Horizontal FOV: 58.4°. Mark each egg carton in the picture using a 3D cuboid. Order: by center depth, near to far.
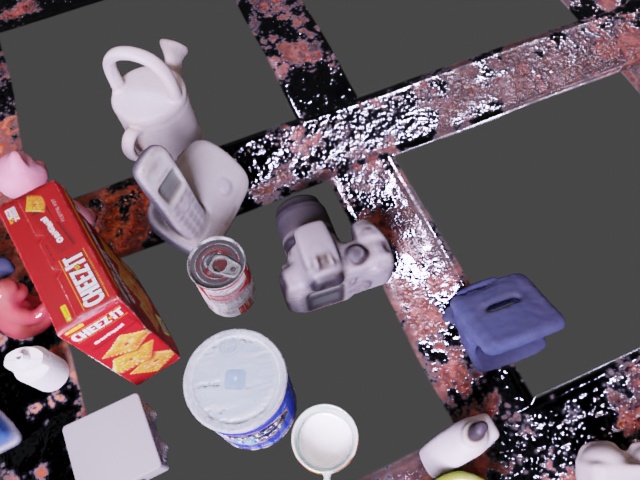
[{"bbox_3d":[0.322,0.286,0.589,0.107,0.069,0.150,1,63,2],"label":"egg carton"}]

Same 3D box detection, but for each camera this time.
[{"bbox_3d":[0.007,0.003,0.722,0.143,0.101,0.136,-18,64,-7],"label":"camera"}]

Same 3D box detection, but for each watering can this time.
[{"bbox_3d":[-0.227,-0.194,0.775,0.101,0.194,0.173,-6,63,-1],"label":"watering can"}]

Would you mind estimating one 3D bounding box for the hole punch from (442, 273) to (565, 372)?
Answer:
[{"bbox_3d":[0.213,0.090,0.678,0.109,0.091,0.101,-19,64,-8],"label":"hole punch"}]

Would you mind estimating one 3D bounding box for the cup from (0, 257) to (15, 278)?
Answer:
[{"bbox_3d":[-0.425,0.055,0.712,0.118,0.095,0.091,-13,64,-5],"label":"cup"}]

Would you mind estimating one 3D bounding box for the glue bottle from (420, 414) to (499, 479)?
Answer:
[{"bbox_3d":[0.146,0.202,0.578,0.078,0.173,0.037,-27,65,-11],"label":"glue bottle"}]

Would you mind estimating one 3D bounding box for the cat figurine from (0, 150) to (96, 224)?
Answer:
[{"bbox_3d":[-0.376,-0.068,0.759,0.127,0.118,0.067,34,69,17],"label":"cat figurine"}]

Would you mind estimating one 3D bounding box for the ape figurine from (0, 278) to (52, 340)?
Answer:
[{"bbox_3d":[-0.370,0.077,0.701,0.077,0.092,0.076,36,70,18],"label":"ape figurine"}]

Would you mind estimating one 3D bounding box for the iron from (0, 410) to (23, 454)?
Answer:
[{"bbox_3d":[-0.477,0.188,0.621,0.258,0.141,0.118,6,64,5],"label":"iron"}]

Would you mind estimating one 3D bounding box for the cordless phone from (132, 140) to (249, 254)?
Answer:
[{"bbox_3d":[-0.163,-0.077,0.720,0.094,0.185,0.148,18,65,11],"label":"cordless phone"}]
